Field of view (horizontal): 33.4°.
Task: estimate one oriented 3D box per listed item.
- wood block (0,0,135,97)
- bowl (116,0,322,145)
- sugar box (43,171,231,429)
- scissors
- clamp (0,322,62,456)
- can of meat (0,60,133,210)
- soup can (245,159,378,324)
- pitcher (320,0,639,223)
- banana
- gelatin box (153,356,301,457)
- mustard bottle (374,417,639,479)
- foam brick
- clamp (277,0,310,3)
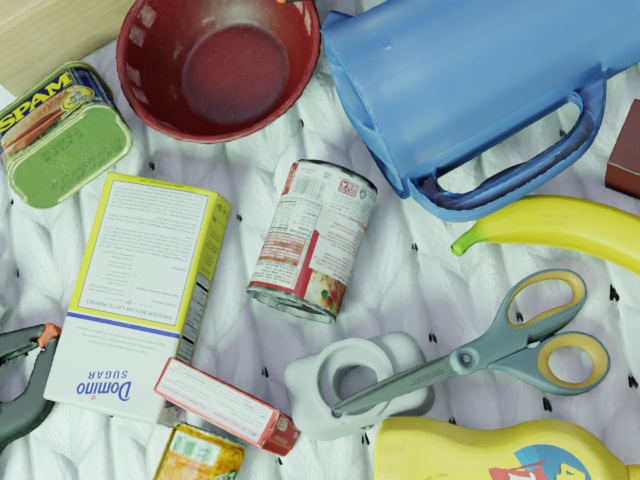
[{"bbox_3d":[-0.193,-0.217,0.859,0.206,0.090,0.091,-30,69,2],"label":"wood block"},{"bbox_3d":[-0.073,-0.140,0.828,0.162,0.055,0.162,-3,73,11],"label":"bowl"},{"bbox_3d":[-0.133,0.043,0.791,0.093,0.048,0.176,10,79,15],"label":"sugar box"},{"bbox_3d":[0.112,0.091,0.703,0.201,0.016,0.096,-34,80,-23],"label":"scissors"},{"bbox_3d":[-0.247,0.137,0.789,0.171,0.039,0.120,-40,90,-5],"label":"clamp"},{"bbox_3d":[-0.199,-0.079,0.817,0.102,0.057,0.084,-37,38,-1],"label":"can of meat"},{"bbox_3d":[-0.005,0.001,0.764,0.068,0.068,0.102,16,77,16],"label":"soup can"},{"bbox_3d":[0.134,-0.130,0.746,0.243,0.145,0.149,-27,113,0],"label":"pitcher"},{"bbox_3d":[0.192,0.006,0.733,0.198,0.037,0.069,13,67,10],"label":"banana"},{"bbox_3d":[-0.062,0.116,0.738,0.089,0.073,0.030,23,79,18],"label":"gelatin box"},{"bbox_3d":[0.132,0.163,0.684,0.192,0.058,0.096,-1,98,10],"label":"mustard bottle"},{"bbox_3d":[0.242,-0.053,0.736,0.078,0.051,0.053,24,81,18],"label":"foam brick"},{"bbox_3d":[0.061,-0.229,0.796,0.209,0.036,0.165,-36,54,-19],"label":"clamp"}]
